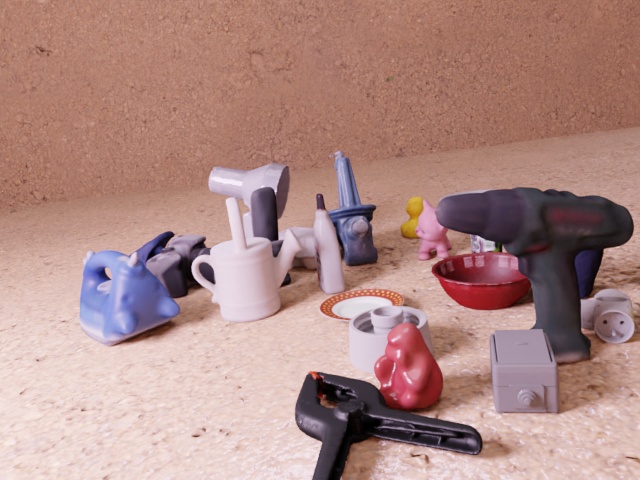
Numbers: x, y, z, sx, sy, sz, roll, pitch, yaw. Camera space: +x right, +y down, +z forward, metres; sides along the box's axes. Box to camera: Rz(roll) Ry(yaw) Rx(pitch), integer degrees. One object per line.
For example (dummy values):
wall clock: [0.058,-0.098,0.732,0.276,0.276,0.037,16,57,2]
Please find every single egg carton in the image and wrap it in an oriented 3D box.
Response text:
egg carton: [-0.043,0.016,1.195,0.149,0.069,0.107,3,17,36]

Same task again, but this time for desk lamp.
desk lamp: [-0.158,-0.061,1.266,0.203,0.214,0.118,-4,14,13]

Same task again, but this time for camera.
camera: [-0.241,0.045,1.113,0.136,0.101,0.143,0,15,27]

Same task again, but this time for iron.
iron: [-0.344,0.077,0.944,0.257,0.141,0.119,6,19,44]

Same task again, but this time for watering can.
watering can: [-0.119,0.024,0.934,0.173,0.194,0.100,-14,15,-27]

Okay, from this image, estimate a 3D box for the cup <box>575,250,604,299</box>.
cup: [0.361,0.036,0.851,0.092,0.095,0.117,-16,16,-32]

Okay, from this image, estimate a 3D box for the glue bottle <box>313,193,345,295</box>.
glue bottle: [0.009,0.004,0.999,0.037,0.173,0.078,-11,14,-14]

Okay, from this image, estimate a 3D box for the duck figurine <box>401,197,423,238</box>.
duck figurine: [0.222,-0.055,1.318,0.077,0.086,0.105,-3,14,17]

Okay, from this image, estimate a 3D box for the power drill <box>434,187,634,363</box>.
power drill: [0.248,0.038,0.661,0.230,0.208,0.075,-10,14,-10]

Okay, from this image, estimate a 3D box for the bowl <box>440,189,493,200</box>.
bowl: [0.360,-0.065,1.311,0.167,0.075,0.167,-7,14,2]

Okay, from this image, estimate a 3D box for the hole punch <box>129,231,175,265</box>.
hole punch: [-0.372,0.033,1.249,0.101,0.091,0.109,-4,14,12]

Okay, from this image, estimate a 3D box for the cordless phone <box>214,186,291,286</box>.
cordless phone: [-0.129,0.000,1.057,0.148,0.185,0.093,-19,18,-39]

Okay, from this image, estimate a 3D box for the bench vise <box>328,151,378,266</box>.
bench vise: [0.072,-0.070,1.168,0.122,0.220,0.206,-13,15,-24]

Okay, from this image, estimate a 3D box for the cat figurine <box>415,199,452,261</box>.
cat figurine: [0.222,-0.025,1.126,0.067,0.118,0.128,-4,14,13]

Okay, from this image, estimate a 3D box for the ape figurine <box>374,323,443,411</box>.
ape figurine: [0.091,0.131,0.605,0.076,0.092,0.077,-8,14,-5]
